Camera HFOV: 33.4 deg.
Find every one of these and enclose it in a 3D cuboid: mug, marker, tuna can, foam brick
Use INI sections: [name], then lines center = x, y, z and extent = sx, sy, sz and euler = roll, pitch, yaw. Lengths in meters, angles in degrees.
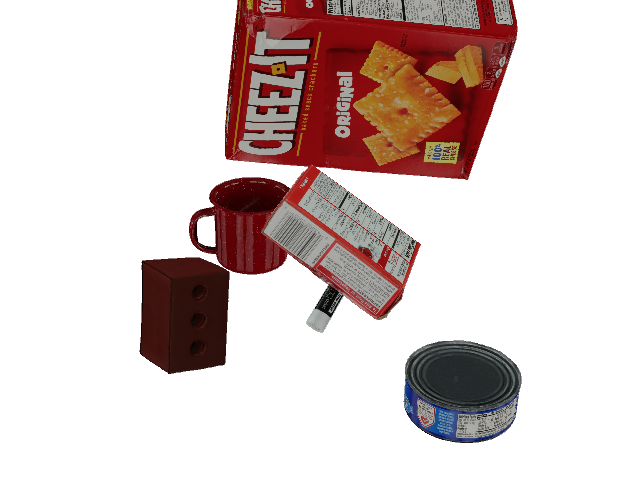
[mug]
center = -0.089, -0.013, 1.194
extent = 0.117, 0.081, 0.093
euler = -7, 30, -16
[marker]
center = 0.024, 0.033, 1.022
extent = 0.020, 0.121, 0.020
euler = 28, -18, 10
[tuna can]
center = 0.105, 0.112, 0.794
extent = 0.086, 0.034, 0.086
euler = 1, 29, -1
[foam brick]
center = -0.106, 0.056, 0.831
extent = 0.052, 0.078, 0.051
euler = -6, 15, -34

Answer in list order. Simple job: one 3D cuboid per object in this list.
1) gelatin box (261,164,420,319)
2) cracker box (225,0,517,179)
[gelatin box]
center = 0.014, 0.000, 0.643
extent = 0.089, 0.030, 0.073
euler = 37, 24, -3
[cracker box]
center = 0.035, -0.131, 0.867
extent = 0.213, 0.072, 0.164
euler = 4, -39, -7
